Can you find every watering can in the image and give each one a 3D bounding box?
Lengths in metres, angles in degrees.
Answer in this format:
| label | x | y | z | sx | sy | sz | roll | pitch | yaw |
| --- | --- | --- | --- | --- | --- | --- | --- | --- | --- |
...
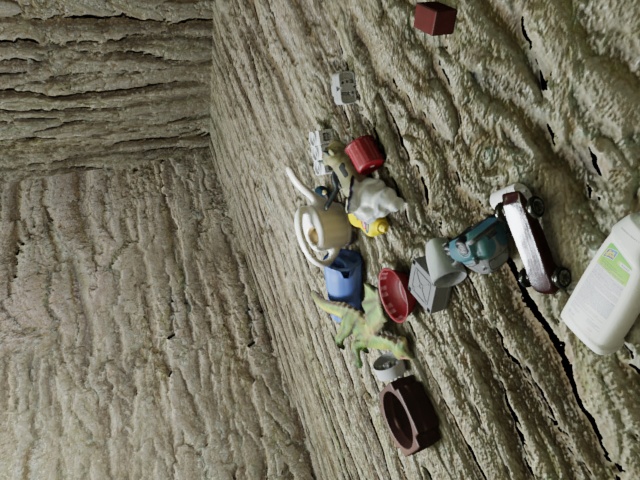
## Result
| label | x | y | z | sx | sy | sz | roll | pitch | yaw |
| --- | --- | --- | --- | --- | --- | --- | --- | --- | --- |
| watering can | 0.005 | -0.086 | 1.703 | 0.225 | 0.349 | 0.103 | -9 | -7 | -39 |

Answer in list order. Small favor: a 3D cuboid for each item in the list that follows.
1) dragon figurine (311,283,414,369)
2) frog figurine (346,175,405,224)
| label | x | y | z | sx | sy | sz | roll | pitch | yaw |
| --- | --- | --- | --- | --- | --- | --- | --- | --- | --- |
| dragon figurine | 0.131 | 0.237 | 1.625 | 0.123 | 0.238 | 0.416 | -7 | 47 | -48 |
| frog figurine | 0.162 | -0.110 | 1.443 | 0.159 | 0.140 | 0.120 | 7 | -36 | 20 |
